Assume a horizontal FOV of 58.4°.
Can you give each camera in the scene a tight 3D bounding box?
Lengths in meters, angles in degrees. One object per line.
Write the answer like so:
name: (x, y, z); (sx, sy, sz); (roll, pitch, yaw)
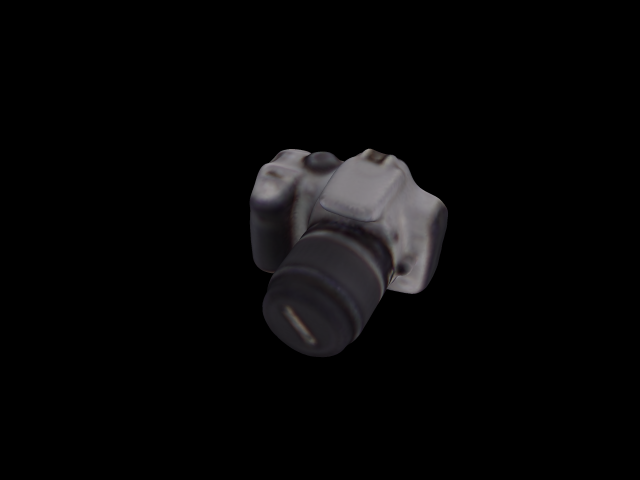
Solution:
camera: (0.004, 0.001, 0.400); (0.142, 0.101, 0.137); (19, 46, 19)
